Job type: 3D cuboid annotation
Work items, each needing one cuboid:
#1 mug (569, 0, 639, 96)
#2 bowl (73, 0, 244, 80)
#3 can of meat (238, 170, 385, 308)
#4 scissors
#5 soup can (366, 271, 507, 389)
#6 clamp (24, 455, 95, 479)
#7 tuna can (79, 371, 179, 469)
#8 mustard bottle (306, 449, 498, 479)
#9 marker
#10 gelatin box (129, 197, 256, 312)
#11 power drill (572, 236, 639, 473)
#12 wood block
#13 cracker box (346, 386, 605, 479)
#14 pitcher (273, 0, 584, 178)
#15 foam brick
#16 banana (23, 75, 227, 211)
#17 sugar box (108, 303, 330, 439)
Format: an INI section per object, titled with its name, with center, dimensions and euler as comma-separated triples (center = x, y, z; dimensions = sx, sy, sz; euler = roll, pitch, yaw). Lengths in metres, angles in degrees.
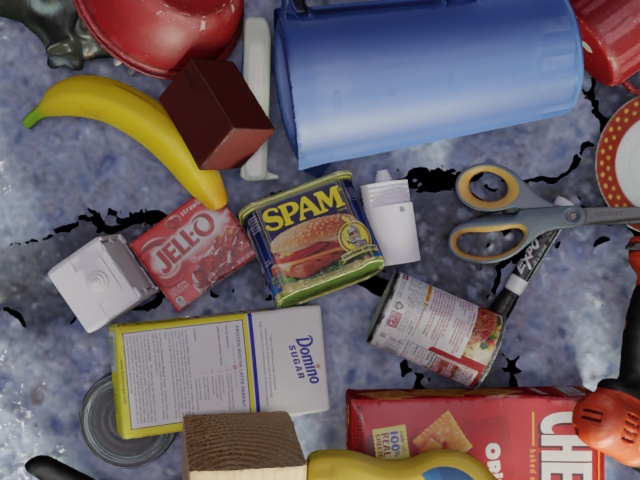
[mug]
center = 0.261, -0.174, 0.896
dimensions = 0.081, 0.093, 0.117
euler = -36, 111, 0
[bowl]
center = -0.119, -0.215, 0.867
dimensions = 0.161, 0.055, 0.162
euler = 9, 73, -33
[can of meat]
center = -0.006, 0.001, 0.886
dimensions = 0.102, 0.057, 0.084
euler = -20, 75, -8
[scissors]
center = 0.203, -0.037, 0.911
dimensions = 0.202, 0.016, 0.096
euler = -17, 83, 12
[soup can]
center = 0.098, 0.076, 0.904
dimensions = 0.102, 0.068, 0.068
euler = 23, 90, 1
[clamp]
center = -0.150, 0.249, 0.916
dimensions = 0.210, 0.036, 0.164
euler = -11, 99, -2
[tuna can]
center = -0.163, 0.153, 0.920
dimensions = 0.086, 0.034, 0.086
euler = 0, 90, -1
[mustard bottle]
center = 0.084, 0.214, 0.838
dimensions = 0.191, 0.058, 0.096
euler = 0, 91, -2
[marker]
center = 0.184, 0.018, 0.930
dimensions = 0.020, 0.020, 0.121
euler = 31, 90, -1
[gelatin box]
center = -0.108, 0.007, 0.921
dimensions = 0.089, 0.030, 0.073
euler = -36, 90, -1
[power drill]
center = 0.289, 0.103, 0.886
dimensions = 0.184, 0.057, 0.187
euler = 27, 74, -43
[wood block]
center = -0.065, 0.251, 0.856
dimensions = 0.090, 0.091, 0.206
euler = -1, 108, -11
[cracker box]
center = 0.129, 0.209, 0.904
dimensions = 0.213, 0.072, 0.164
euler = 0, 91, -1
[pitcher]
center = 0.083, -0.148, 0.871
dimensions = 0.242, 0.149, 0.145
euler = -9, 76, -4
[foam brick]
center = -0.084, -0.103, 0.873
dimensions = 0.053, 0.051, 0.078
euler = -44, 66, 32
[banana]
center = -0.158, -0.093, 0.904
dimensions = 0.198, 0.037, 0.070
euler = 25, 119, 12
[sugar box]
center = -0.084, 0.107, 0.894
dimensions = 0.176, 0.048, 0.093
euler = -4, 90, -20
